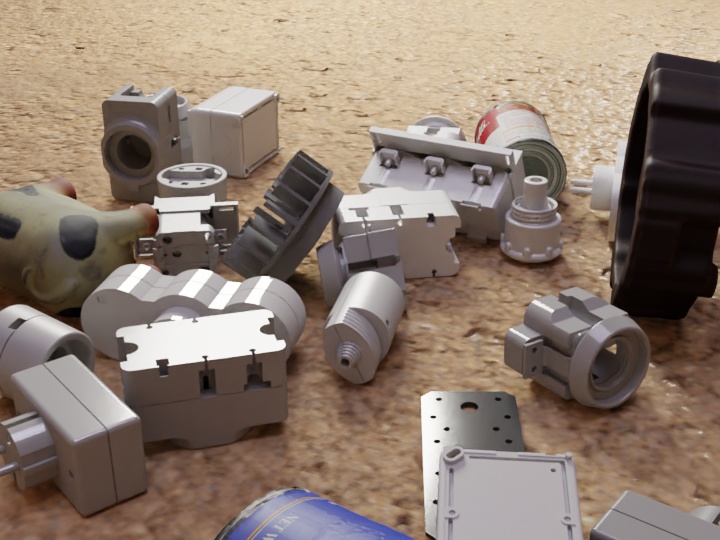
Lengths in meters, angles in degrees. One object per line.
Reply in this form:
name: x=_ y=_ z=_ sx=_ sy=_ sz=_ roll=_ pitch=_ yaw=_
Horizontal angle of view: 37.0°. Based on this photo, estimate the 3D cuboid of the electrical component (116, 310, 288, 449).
electrical component: x=-0.089 y=0.063 z=0.613 sx=0.089 sy=0.055 sz=0.050 roll=-7 pitch=27 yaw=-14

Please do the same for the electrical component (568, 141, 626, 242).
electrical component: x=0.208 y=-0.066 z=0.879 sx=0.074 sy=0.052 sz=0.138 roll=6 pitch=26 yaw=13

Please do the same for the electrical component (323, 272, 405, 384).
electrical component: x=0.000 y=0.038 z=0.678 sx=0.043 sy=0.043 sz=0.081 roll=5 pitch=27 yaw=11

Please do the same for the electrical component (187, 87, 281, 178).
electrical component: x=-0.116 y=-0.133 z=1.011 sx=0.061 sy=0.061 sz=0.096 roll=10 pitch=28 yaw=19

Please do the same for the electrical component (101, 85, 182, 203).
electrical component: x=-0.188 y=-0.107 z=0.925 sx=0.050 sy=0.089 sz=0.055 roll=5 pitch=26 yaw=10

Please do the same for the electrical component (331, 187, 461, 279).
electrical component: x=0.025 y=-0.028 z=0.805 sx=0.089 sy=0.050 sz=0.055 roll=-4 pitch=28 yaw=-7

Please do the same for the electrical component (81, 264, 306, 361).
electrical component: x=-0.109 y=0.038 z=0.669 sx=0.138 sy=0.052 sz=0.073 roll=5 pitch=27 yaw=11

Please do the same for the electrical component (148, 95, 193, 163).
electrical component: x=-0.186 y=-0.131 z=1.012 sx=0.078 sy=0.057 sz=0.058 roll=-16 pitch=30 yaw=-30

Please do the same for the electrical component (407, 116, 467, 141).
electrical component: x=0.064 y=-0.102 z=0.951 sx=0.078 sy=0.058 sz=0.057 roll=4 pitch=29 yaw=10

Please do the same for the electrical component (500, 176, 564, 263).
electrical component: x=0.131 y=-0.039 z=0.814 sx=0.048 sy=0.062 sz=0.048 roll=0 pitch=26 yaw=0

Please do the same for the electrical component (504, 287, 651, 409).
electrical component: x=0.134 y=0.048 z=0.642 sx=0.078 sy=0.058 sz=0.057 roll=-16 pitch=27 yaw=-28

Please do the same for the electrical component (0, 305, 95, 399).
electrical component: x=-0.191 y=0.053 z=0.637 sx=0.047 sy=0.055 sz=0.055 roll=17 pitch=31 yaw=25

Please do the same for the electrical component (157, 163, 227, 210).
electrical component: x=-0.133 y=-0.054 z=0.864 sx=0.055 sy=0.047 sz=0.055 roll=0 pitch=26 yaw=0

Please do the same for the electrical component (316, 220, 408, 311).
electrical component: x=0.000 y=0.000 z=0.745 sx=0.055 sy=0.066 sz=0.048 roll=-10 pitch=-9 yaw=-3

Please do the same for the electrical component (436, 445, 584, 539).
electrical component: x=0.064 y=0.132 z=0.472 sx=0.062 sy=0.061 sz=0.096 roll=2 pitch=34 yaw=4

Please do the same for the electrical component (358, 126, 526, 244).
electrical component: x=0.065 y=-0.068 z=0.864 sx=0.121 sy=0.078 sz=0.063 roll=13 pitch=58 yaw=25

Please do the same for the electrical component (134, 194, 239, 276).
electrical component: x=-0.131 y=-0.024 z=0.810 sx=0.081 sy=0.042 sz=0.063 roll=-4 pitch=30 yaw=-7

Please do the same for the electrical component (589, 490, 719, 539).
electrical component: x=0.155 y=0.131 z=0.481 sx=0.083 sy=0.047 sz=0.076 roll=18 pitch=31 yaw=33

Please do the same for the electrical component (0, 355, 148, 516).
electrical component: x=-0.166 y=0.091 z=0.565 sx=0.076 sy=0.047 sz=0.083 roll=-19 pitch=32 yaw=-33
